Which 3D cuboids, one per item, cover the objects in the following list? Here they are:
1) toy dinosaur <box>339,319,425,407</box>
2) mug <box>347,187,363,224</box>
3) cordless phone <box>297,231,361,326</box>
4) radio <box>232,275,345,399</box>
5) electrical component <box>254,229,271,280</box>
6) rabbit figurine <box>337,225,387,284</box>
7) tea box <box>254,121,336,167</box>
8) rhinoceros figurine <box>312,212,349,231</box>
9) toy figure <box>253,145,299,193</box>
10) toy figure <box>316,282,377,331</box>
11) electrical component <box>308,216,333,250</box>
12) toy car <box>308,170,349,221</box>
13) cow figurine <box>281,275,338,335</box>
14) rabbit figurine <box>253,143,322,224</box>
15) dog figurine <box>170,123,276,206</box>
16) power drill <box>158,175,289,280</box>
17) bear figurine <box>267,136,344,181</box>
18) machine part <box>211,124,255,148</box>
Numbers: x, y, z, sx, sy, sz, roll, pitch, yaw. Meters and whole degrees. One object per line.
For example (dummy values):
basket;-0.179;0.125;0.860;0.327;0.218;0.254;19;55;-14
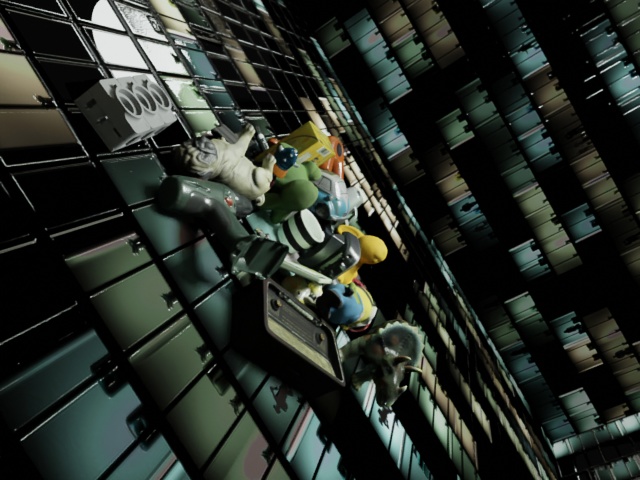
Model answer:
toy dinosaur;0.157;0.233;1.189;0.131;0.192;0.405;64;20;3
mug;0.078;-0.104;1.618;0.080;0.107;0.109;23;39;-59
cordless phone;0.047;0.088;1.180;0.088;0.146;0.184;-2;60;-62
radio;-0.052;0.168;0.921;0.229;0.073;0.131;46;24;-39
electrical component;-0.117;0.025;1.009;0.078;0.045;0.102;54;19;-14
rabbit figurine;0.086;0.043;1.316;0.121;0.173;0.162;41;30;-36
tea box;-0.060;-0.200;1.296;0.098;0.170;0.068;28;37;-61
rhinoceros figurine;0.013;-0.080;1.463;0.190;0.073;0.112;37;28;-50
toy figure;-0.107;-0.146;1.116;0.064;0.154;0.058;39;28;-41
toy figure;0.054;0.124;1.056;0.180;0.082;0.089;25;54;-58
electrical component;-0.003;-0.004;1.306;0.047;0.075;0.119;46;19;-38
toy car;0.010;-0.117;1.300;0.162;0.103;0.109;35;18;20
cow figurine;-0.020;0.135;1.072;0.167;0.068;0.098;38;35;-48
rabbit figurine;-0.071;-0.115;1.168;0.121;0.159;0.170;46;5;-33
dog figurine;-0.181;-0.119;1.007;0.172;0.121;0.190;54;33;-7
power drill;-0.143;-0.029;0.894;0.207;0.086;0.232;50;17;29
bear figurine;-0.040;-0.213;1.409;0.120;0.196;0.132;40;52;-62
machine part;-0.186;-0.215;1.157;0.084;0.039;0.139;35;11;3
